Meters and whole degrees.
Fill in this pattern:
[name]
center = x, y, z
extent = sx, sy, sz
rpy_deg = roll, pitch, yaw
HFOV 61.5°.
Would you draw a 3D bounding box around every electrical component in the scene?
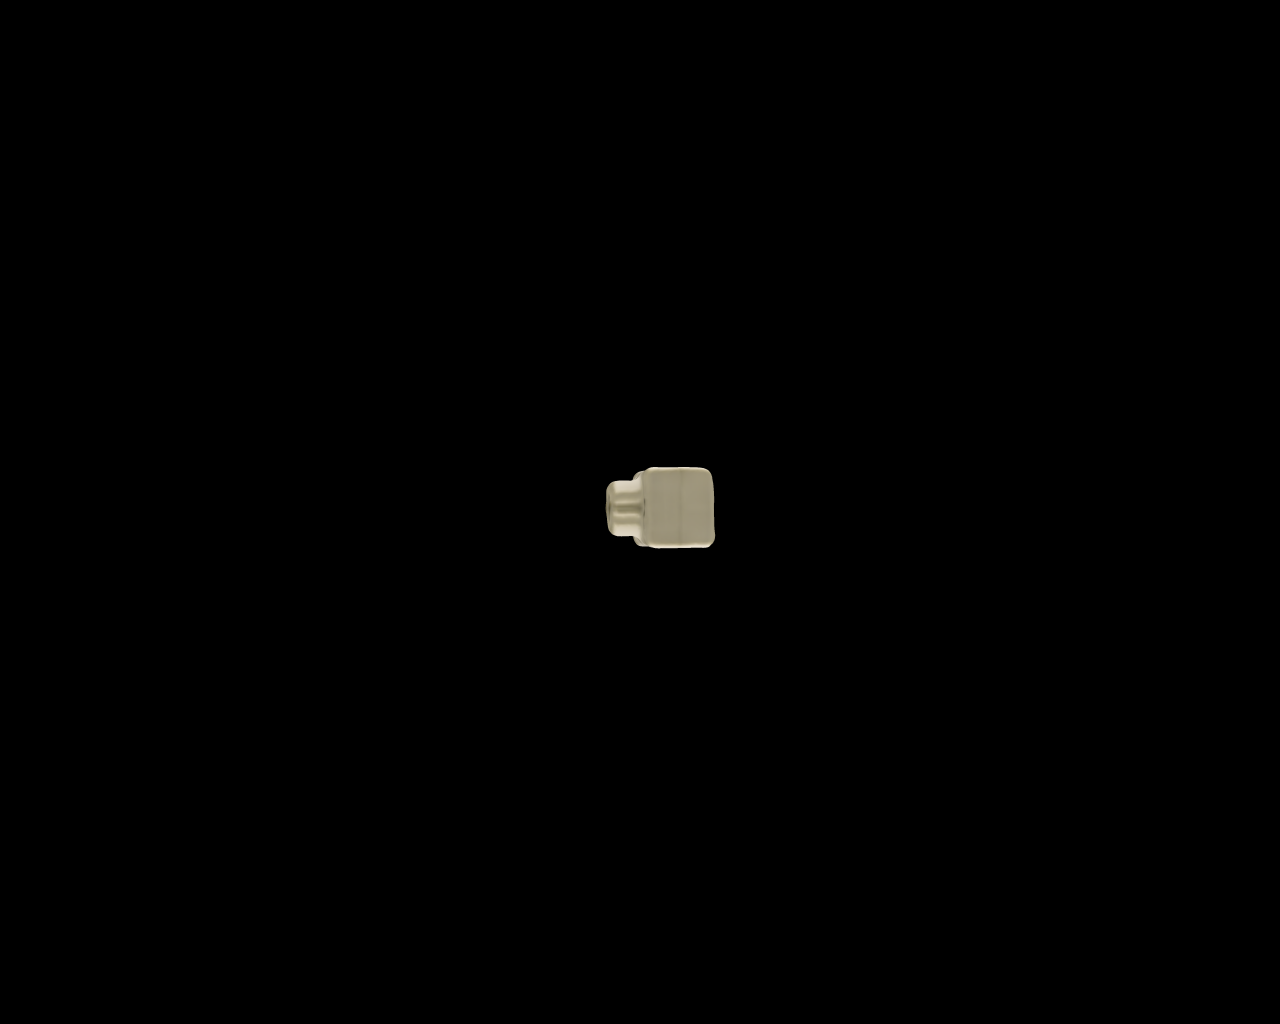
[electrical component]
center = 0.001, -0.003, 0.650
extent = 0.077, 0.047, 0.065
rpy_deg = 0, 0, -7
